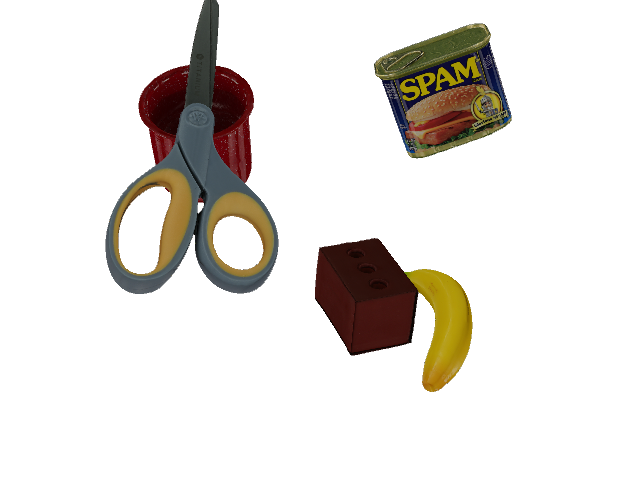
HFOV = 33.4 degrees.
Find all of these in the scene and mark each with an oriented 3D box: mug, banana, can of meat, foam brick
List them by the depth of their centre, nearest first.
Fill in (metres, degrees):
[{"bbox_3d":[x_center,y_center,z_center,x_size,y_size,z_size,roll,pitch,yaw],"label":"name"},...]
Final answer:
[{"bbox_3d":[0.034,0.042,0.816,0.053,0.051,0.078,-10,35,-19],"label":"foam brick"},{"bbox_3d":[-0.096,-0.095,0.895,0.093,0.117,0.081,12,-39,11],"label":"mug"},{"bbox_3d":[0.108,-0.128,0.924,0.102,0.084,0.057,-18,26,8],"label":"can of meat"},{"bbox_3d":[0.122,0.082,1.089,0.070,0.037,0.198,-28,29,10],"label":"banana"}]

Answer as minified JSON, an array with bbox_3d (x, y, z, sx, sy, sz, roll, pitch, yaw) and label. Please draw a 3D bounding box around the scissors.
[{"bbox_3d":[-0.052,-0.051,0.580,0.096,0.201,0.016,21,-33,-1],"label":"scissors"}]
